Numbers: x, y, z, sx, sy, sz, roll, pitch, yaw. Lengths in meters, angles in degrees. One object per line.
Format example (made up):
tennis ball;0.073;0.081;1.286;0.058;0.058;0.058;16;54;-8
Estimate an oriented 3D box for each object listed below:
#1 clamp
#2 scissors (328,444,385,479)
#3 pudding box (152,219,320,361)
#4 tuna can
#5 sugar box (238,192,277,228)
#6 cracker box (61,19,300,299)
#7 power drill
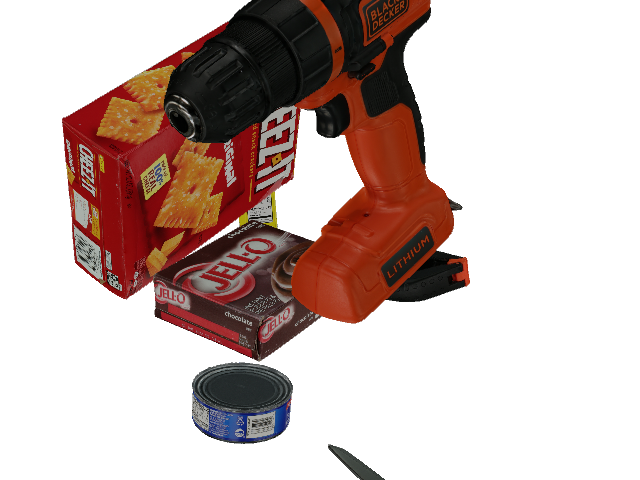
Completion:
clamp;0.057;0.040;1.048;0.172;0.039;0.120;-2;32;25
scissors;0.085;0.152;0.530;0.096;0.016;0.202;-2;23;-23
pudding box;-0.045;0.031;0.728;0.090;0.039;0.113;20;29;28
tuna can;-0.067;0.138;0.911;0.086;0.034;0.086;4;20;-2
sugar box;-0.081;-0.061;1.311;0.048;0.176;0.093;-9;25;-7
cracker box;-0.106;-0.072;0.881;0.072;0.164;0.213;35;52;23
power drill;0.008;-0.050;0.543;0.057;0.187;0.184;25;51;35
